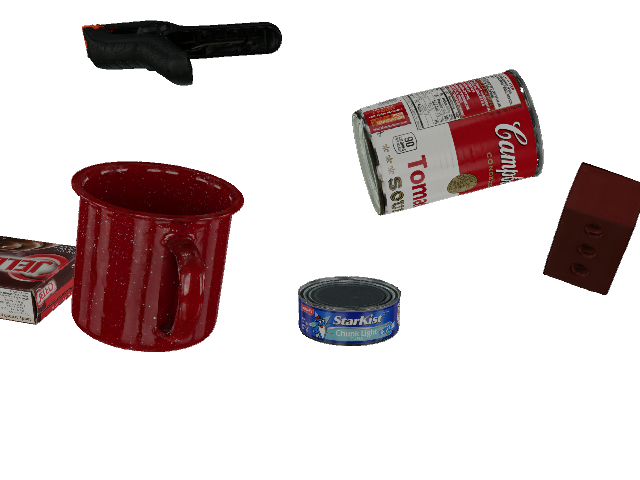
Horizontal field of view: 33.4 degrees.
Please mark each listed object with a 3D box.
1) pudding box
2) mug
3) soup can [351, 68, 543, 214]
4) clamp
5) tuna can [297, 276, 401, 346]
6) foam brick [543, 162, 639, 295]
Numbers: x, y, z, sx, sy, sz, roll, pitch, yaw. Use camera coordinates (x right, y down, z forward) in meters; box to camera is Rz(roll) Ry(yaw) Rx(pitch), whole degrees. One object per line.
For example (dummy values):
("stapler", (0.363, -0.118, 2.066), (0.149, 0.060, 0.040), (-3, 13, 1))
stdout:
("pudding box", (-0.272, 0.032, 0.925), (0.114, 0.039, 0.090), (5, 23, 17))
("mug", (-0.088, 0.013, 0.578), (0.093, 0.081, 0.117), (-2, 22, -29))
("soup can", (0.076, -0.060, 0.655), (0.102, 0.068, 0.068), (-15, 1, -3))
("clamp", (-0.118, -0.157, 0.855), (0.172, 0.039, 0.120), (20, 28, 41))
("tuna can", (0.024, 0.058, 0.889), (0.086, 0.034, 0.086), (0, 15, 0))
("foam brick", (0.206, -0.008, 0.804), (0.053, 0.078, 0.051), (20, 50, 15))
